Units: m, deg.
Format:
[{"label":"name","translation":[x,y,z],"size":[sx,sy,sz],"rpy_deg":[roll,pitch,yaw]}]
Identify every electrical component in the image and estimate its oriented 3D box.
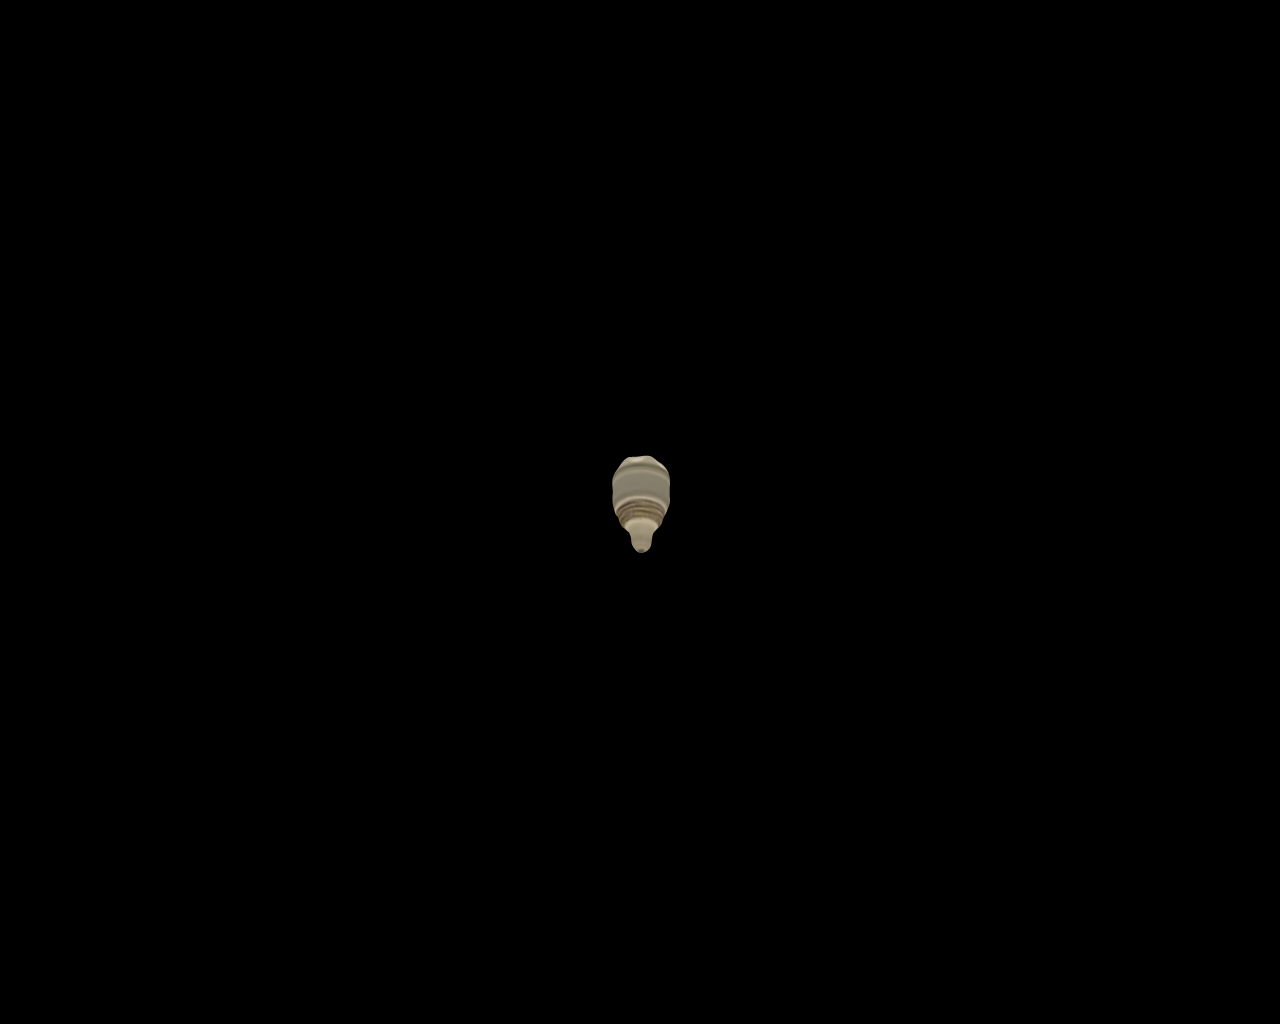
[{"label":"electrical component","translation":[0.001,-0.003,0.650],"size":[0.035,0.061,0.035],"rpy_deg":[0,-31,0]}]
